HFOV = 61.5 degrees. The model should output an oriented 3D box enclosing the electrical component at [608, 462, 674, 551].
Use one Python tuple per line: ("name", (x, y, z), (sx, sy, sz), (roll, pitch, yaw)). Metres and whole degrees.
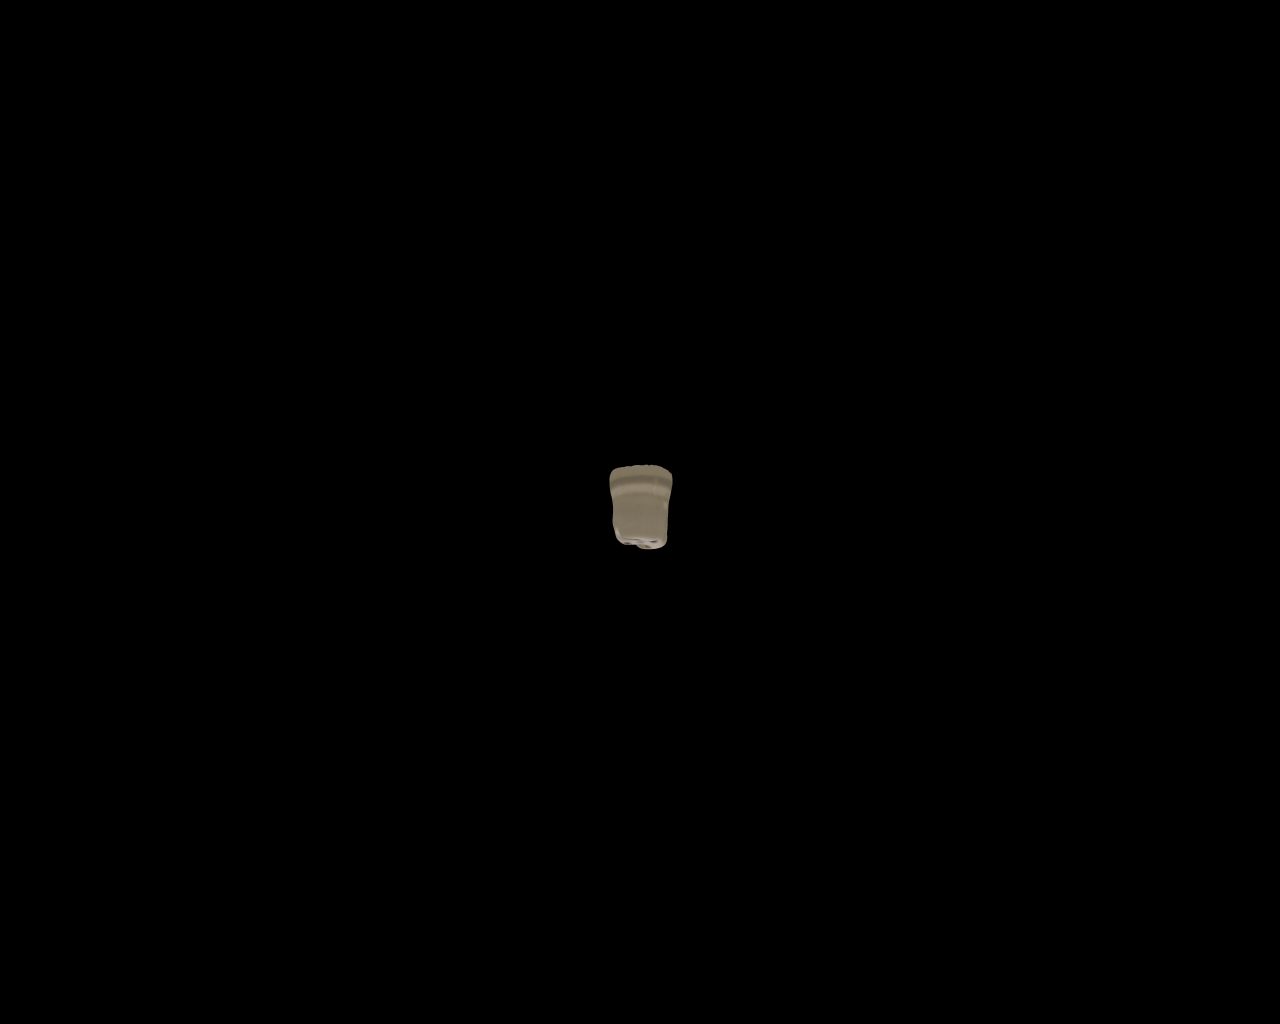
("electrical component", (0.001, -0.003, 0.650), (0.040, 0.046, 0.040), (0, -16, 0))
